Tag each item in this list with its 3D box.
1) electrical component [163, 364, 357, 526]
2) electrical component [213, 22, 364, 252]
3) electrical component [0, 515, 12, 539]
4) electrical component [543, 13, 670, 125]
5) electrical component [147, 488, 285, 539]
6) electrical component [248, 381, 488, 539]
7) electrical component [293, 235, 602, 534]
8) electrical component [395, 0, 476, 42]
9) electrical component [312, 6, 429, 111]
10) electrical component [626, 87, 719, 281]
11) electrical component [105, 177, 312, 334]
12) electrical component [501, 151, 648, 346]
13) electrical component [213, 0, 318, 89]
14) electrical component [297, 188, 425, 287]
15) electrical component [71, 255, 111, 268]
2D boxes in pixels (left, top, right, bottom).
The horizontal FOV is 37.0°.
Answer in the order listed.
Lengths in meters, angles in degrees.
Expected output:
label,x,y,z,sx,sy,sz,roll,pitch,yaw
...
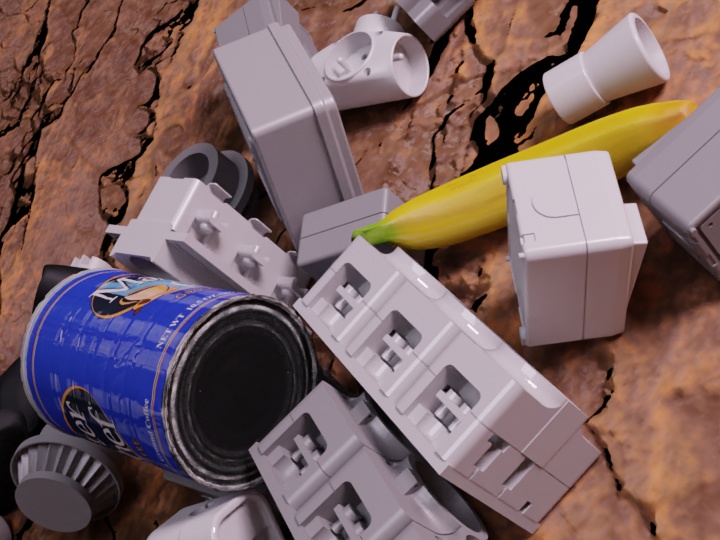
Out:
label,x,y,z,sx,sy,sz,roll,pitch,yaw
electrical component,-0.057,0.099,0.639,0.100,0.048,0.099,6,66,42
electrical component,-0.045,-0.088,0.708,0.056,0.108,0.108,-23,45,-4
electrical component,-0.286,0.201,0.771,0.078,0.040,0.040,-27,48,24
electrical component,0.140,-0.113,0.624,0.065,0.044,0.044,-28,47,30
electrical component,-0.070,0.171,0.568,0.059,0.054,0.095,-22,94,28
electrical component,0.021,0.130,0.520,0.061,0.089,0.150,-45,43,7
electrical component,0.045,0.052,0.554,0.061,0.089,0.150,-49,42,3
electrical component,0.052,-0.202,0.747,0.057,0.058,0.078,-43,43,13
electrical component,0.009,-0.153,0.758,0.077,0.044,0.079,-3,61,39
electrical component,0.187,-0.051,0.524,0.096,0.062,0.061,-44,43,8
electrical component,-0.089,-0.003,0.683,0.079,0.121,0.063,7,65,43
electrical component,0.108,-0.006,0.549,0.061,0.096,0.061,-8,53,4
electrical component,-0.066,-0.164,0.818,0.061,0.062,0.096,-33,45,18
electrical component,0.000,0.000,0.659,0.066,0.047,0.076,-16,53,32
electrical component,-0.216,0.017,0.840,0.040,0.040,0.046,-11,50,35
